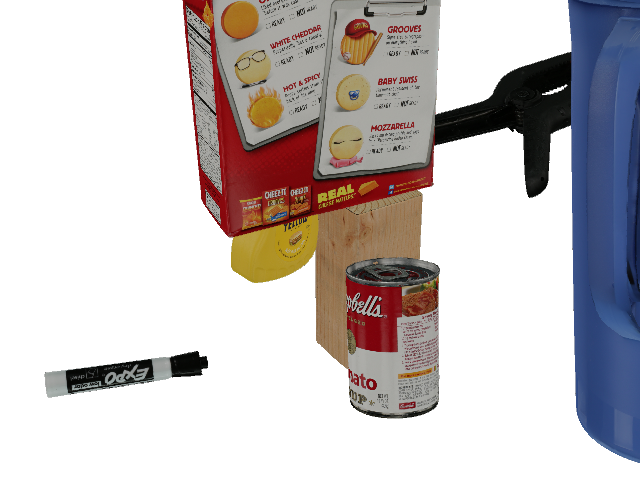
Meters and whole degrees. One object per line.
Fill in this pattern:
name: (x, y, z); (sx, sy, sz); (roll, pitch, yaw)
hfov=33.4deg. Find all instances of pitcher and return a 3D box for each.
pitcher: (0.183, -0.008, 0.538); (0.149, 0.243, 0.145); (-4, 18, -6)

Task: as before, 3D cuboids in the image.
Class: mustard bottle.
mustard bottle: (-0.037, -0.058, 1.008); (0.058, 0.192, 0.096); (32, 40, 34)

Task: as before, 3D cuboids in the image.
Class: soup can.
soup can: (0.053, 0.069, 0.775); (0.068, 0.102, 0.068); (-2, 14, 0)

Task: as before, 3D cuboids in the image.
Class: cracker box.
cracker box: (-0.005, -0.124, 0.719); (0.164, 0.214, 0.072); (-15, 33, -21)

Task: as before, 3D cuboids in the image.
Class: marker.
marker: (-0.145, 0.100, 0.803); (0.121, 0.020, 0.020); (-7, 1, -11)

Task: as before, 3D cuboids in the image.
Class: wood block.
wood block: (0.052, 0.035, 1.215); (0.090, 0.206, 0.090); (-17, 32, -27)

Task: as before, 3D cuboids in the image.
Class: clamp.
clamp: (0.185, -0.109, 0.940); (0.209, 0.036, 0.165); (-32, 40, -25)
